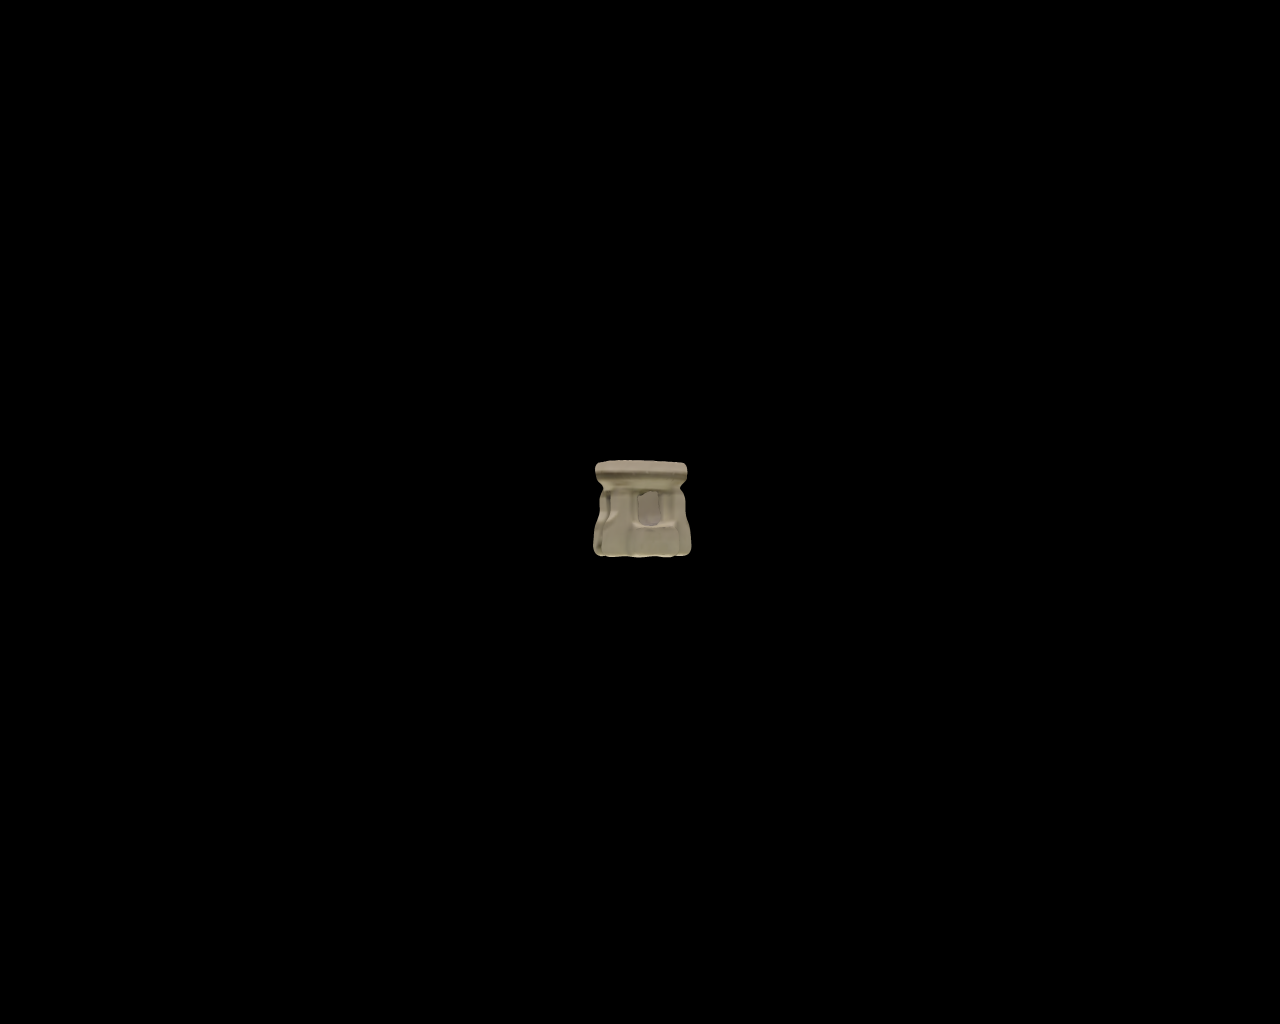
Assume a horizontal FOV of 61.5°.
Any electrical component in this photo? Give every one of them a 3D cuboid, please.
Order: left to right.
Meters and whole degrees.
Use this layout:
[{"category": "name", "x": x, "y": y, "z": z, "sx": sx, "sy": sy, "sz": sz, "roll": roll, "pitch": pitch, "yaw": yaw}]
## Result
[{"category": "electrical component", "x": 0.001, "y": -0.003, "z": 0.650, "sx": 0.058, "sy": 0.057, "sz": 0.078, "roll": 0, "pitch": 0, "yaw": -15}]
